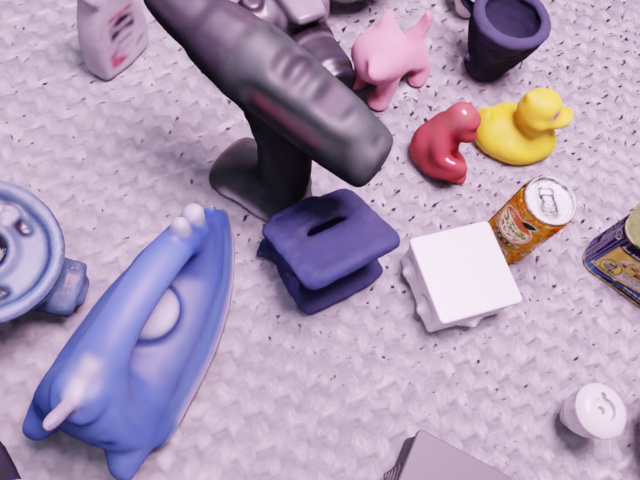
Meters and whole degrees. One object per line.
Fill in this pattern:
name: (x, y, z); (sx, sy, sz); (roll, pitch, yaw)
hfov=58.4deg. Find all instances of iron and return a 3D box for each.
iron: (-0.138, 0.052, 0.468); (0.118, 0.141, 0.258); (24, 65, 2)

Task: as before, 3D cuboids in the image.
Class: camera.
camera: (-0.032, -0.210, 0.622); (0.143, 0.101, 0.136); (-28, 74, -19)

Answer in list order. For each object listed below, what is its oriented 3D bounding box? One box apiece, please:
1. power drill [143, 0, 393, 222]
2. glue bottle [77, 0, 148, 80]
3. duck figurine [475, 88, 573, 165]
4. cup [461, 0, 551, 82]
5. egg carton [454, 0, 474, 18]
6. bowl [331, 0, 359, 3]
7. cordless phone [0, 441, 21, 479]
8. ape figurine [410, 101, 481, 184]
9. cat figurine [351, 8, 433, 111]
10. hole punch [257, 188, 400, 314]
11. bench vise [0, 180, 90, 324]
power drill: (-0.052, -0.105, 0.514); (0.229, 0.208, 0.076); (31, 66, 5)
glue bottle: (-0.212, -0.239, 0.564); (0.037, 0.173, 0.078); (30, 65, 5)
duck figurine: (0.230, -0.136, 0.642); (0.104, 0.086, 0.077); (9, 66, -6)
cup: (0.199, -0.242, 0.678); (0.117, 0.095, 0.092); (44, 67, 10)
egg carton: (0.211, -0.361, 0.745); (0.107, 0.069, 0.150); (-5, 68, -11)
bowl: (0.025, -0.351, 0.707); (0.167, 0.074, 0.167); (4, 66, -8)
cordless phone: (-0.284, 0.150, 0.377); (0.094, 0.185, 0.147); (-37, 77, -21)
ape figurine: (0.141, -0.111, 0.613); (0.076, 0.092, 0.078); (27, 65, 3)
cat figurine: (0.079, -0.206, 0.629); (0.128, 0.117, 0.067); (-39, 78, -22)
hole punch: (0.005, 0.002, 0.541); (0.109, 0.091, 0.101); (-27, 73, -19)
bench vise: (-0.296, 0.005, 0.419); (0.207, 0.219, 0.121); (-7, 68, -12)
